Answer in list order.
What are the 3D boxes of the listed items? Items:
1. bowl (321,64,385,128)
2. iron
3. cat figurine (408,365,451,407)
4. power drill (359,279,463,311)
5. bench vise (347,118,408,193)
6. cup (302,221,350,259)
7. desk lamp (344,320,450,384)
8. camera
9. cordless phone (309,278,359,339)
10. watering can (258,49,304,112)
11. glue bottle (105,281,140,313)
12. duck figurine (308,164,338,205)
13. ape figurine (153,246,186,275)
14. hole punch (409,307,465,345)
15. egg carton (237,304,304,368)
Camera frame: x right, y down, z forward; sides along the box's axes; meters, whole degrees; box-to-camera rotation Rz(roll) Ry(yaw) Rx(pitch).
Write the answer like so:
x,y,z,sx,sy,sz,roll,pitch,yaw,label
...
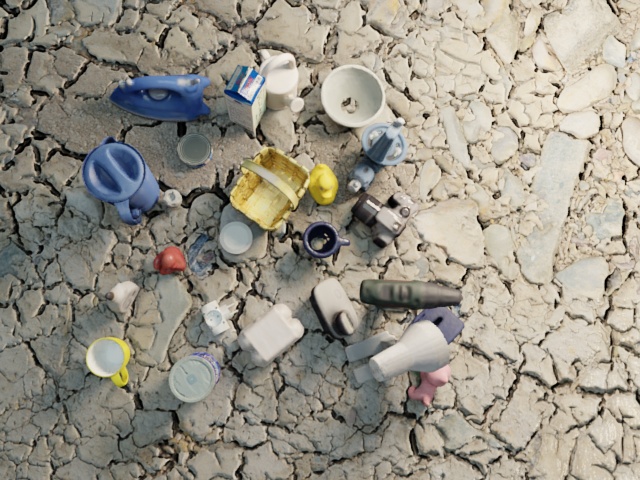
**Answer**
x,y,z,sx,sy,sz,roll,pitch,yaw,label
0.081,-0.363,1.487,0.167,0.074,0.167,1,83,-5,bowl
-0.404,-0.368,1.409,0.258,0.141,0.119,-2,83,-5,iron
0.276,0.345,1.396,0.067,0.117,0.128,25,81,-1,cat figurine
0.202,0.131,1.370,0.229,0.208,0.076,4,82,-5,power drill
0.151,-0.206,1.401,0.121,0.219,0.207,18,82,-2,bench vise
0.013,0.005,1.425,0.118,0.095,0.092,4,82,-5,cup
0.180,0.273,1.348,0.203,0.213,0.118,-21,85,-7,desk lamp
0.158,-0.072,1.445,0.137,0.100,0.143,37,81,0,camera
0.040,0.164,1.363,0.094,0.185,0.147,-29,86,-8,cordless phone
-0.097,-0.397,1.415,0.173,0.194,0.101,37,81,0,watering can
-0.466,0.130,1.326,0.037,0.173,0.078,29,81,-1,glue bottle
0.010,-0.146,1.448,0.077,0.086,0.104,-8,84,-6,duck figurine
-0.364,0.051,1.386,0.078,0.092,0.076,22,81,-2,ape figurine
0.287,0.217,1.427,0.109,0.091,0.101,-43,88,-9,hole punch
-0.121,0.231,1.398,0.150,0.069,0.107,-40,88,-9,egg carton
